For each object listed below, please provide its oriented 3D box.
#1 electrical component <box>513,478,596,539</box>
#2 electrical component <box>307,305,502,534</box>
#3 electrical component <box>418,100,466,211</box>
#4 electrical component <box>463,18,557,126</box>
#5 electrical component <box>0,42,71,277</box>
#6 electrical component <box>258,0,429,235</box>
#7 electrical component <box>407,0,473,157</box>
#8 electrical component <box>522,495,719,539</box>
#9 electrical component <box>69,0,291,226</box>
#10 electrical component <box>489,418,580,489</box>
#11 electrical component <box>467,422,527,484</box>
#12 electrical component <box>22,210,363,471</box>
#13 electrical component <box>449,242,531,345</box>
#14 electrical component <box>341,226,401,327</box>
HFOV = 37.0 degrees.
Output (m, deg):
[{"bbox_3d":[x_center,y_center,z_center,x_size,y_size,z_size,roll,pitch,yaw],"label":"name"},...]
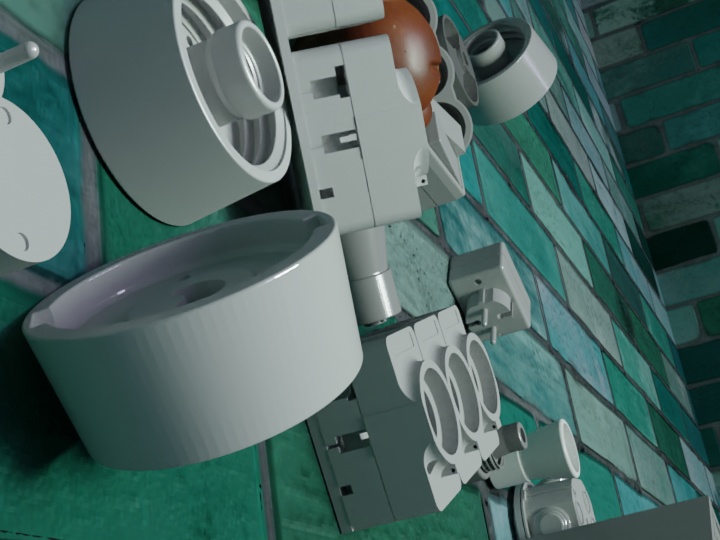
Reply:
[{"bbox_3d":[0.154,0.202,0.844,0.080,0.051,0.080,54,26,-42],"label":"electrical component"},{"bbox_3d":[0.030,0.076,0.599,0.150,0.062,0.089,-14,86,-71],"label":"electrical component"},{"bbox_3d":[0.039,-0.084,0.767,0.096,0.061,0.061,42,35,-55],"label":"electrical component"},{"bbox_3d":[0.133,-0.202,1.063,0.060,0.108,0.108,49,29,-36],"label":"electrical component"},{"bbox_3d":[-0.121,-0.053,0.285,0.138,0.074,0.052,54,26,-41],"label":"electrical component"},{"bbox_3d":[-0.015,-0.119,0.550,0.105,0.060,0.186,-126,-155,-77],"label":"electrical component"},{"bbox_3d":[0.042,-0.150,0.850,0.074,0.052,0.138,-169,-119,-81],"label":"electrical component"},{"bbox_3d":[0.180,0.221,0.746,0.061,0.150,0.089,68,20,-8],"label":"electrical component"},{"bbox_3d":[-0.069,-0.079,0.470,0.108,0.060,0.108,-18,90,-71],"label":"electrical component"},{"bbox_3d":[0.125,0.139,0.798,0.044,0.065,0.044,-17,90,-71],"label":"electrical component"},{"bbox_3d":[0.075,0.113,0.690,0.043,0.062,0.043,53,27,-42],"label":"electrical component"},{"bbox_3d":[-0.051,0.027,0.364,0.108,0.108,0.060,-57,132,-66],"label":"electrical component"},{"bbox_3d":[0.105,0.029,0.866,0.065,0.047,0.076,62,22,-28],"label":"electrical component"},{"bbox_3d":[0.000,0.000,0.620,0.044,0.044,0.065,-34,110,-70],"label":"electrical component"}]
